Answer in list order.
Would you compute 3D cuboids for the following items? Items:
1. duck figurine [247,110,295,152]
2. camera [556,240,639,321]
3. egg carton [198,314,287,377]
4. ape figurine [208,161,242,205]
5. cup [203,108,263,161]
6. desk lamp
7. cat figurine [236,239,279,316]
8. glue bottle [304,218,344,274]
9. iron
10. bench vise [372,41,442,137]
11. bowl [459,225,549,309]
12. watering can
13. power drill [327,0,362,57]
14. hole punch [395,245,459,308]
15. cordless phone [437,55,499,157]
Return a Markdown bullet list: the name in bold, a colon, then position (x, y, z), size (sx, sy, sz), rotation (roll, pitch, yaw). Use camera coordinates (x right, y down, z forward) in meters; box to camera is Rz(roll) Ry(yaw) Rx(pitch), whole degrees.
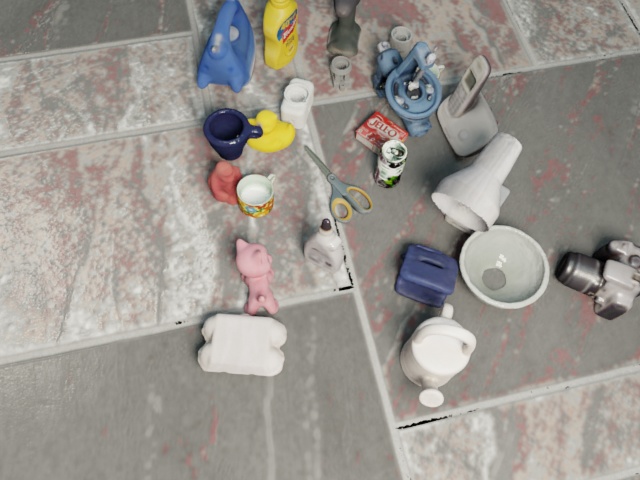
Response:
- **duck figurine**: position (-0.104, -0.234, 1.189), size (0.104, 0.086, 0.077), rotation (-5, 66, -5)
- **camera**: position (0.529, 0.057, 1.079), size (0.136, 0.101, 0.143), rotation (23, 67, 8)
- **egg carton**: position (-0.135, 0.184, 1.007), size (0.150, 0.069, 0.107), rotation (4, 66, -1)
- **ape figurine**: position (-0.187, -0.122, 1.131), size (0.076, 0.092, 0.078), rotation (39, 70, 14)
- **cup**: position (-0.172, -0.206, 1.168), size (0.117, 0.095, 0.091), rotation (2, 66, -2)
- **desk lamp**: position (0.295, -0.094, 1.075), size (0.117, 0.213, 0.203), rotation (34, 69, 12)
- **cat figurine**: position (-0.115, 0.062, 1.037), size (0.067, 0.118, 0.127), rotation (-10, 66, -7)
- **glue bottle**: position (0.010, 0.004, 1.039), size (0.078, 0.173, 0.037), rotation (30, 68, 11)
- **iron**: position (-0.202, -0.455, 1.254), size (0.118, 0.141, 0.258), rotation (6, 66, 1)
- **bench vise**: position (0.169, -0.340, 1.176), size (0.122, 0.220, 0.207), rotation (-40, 73, -18)
- **bowl**: position (0.338, 0.060, 1.083), size (0.167, 0.075, 0.167), rotation (1, 66, -2)
- **watering can**: position (0.200, 0.188, 0.953), size (0.101, 0.194, 0.173), rotation (-5, 66, -4)
- **power drill**: position (0.060, -0.509, 1.254), size (0.075, 0.208, 0.229), rotation (8, 65, 1)
- **hole punch**: position (0.200, 0.058, 1.068), size (0.108, 0.091, 0.101), rotation (19, 66, 6)
- **cordless phone**: position (0.317, -0.272, 1.171), size (0.094, 0.185, 0.147), rotation (-18, 68, -10)
